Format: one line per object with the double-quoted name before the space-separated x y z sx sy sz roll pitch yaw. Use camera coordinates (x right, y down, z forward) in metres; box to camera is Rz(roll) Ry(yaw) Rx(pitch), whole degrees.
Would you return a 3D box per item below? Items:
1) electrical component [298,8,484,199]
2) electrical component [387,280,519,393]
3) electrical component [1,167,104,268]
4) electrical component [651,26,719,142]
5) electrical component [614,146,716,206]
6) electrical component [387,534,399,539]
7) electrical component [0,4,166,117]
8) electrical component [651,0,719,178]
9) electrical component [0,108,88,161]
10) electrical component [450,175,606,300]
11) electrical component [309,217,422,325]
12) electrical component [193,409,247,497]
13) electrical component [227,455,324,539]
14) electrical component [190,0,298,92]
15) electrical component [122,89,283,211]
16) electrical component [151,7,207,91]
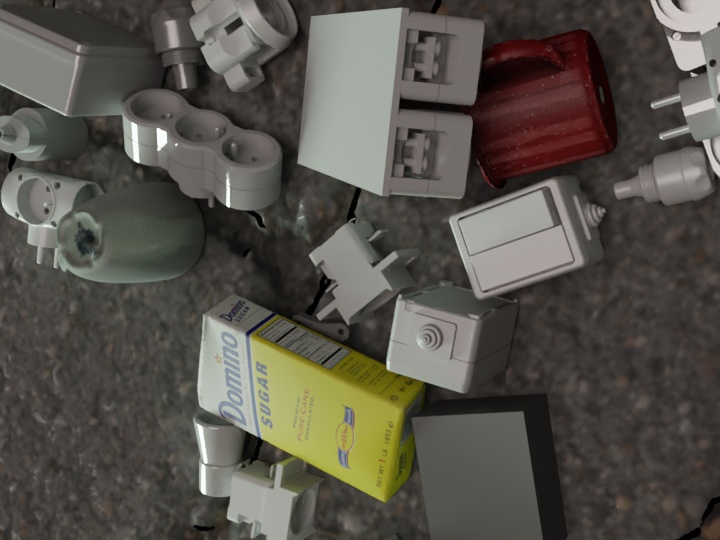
"electrical component" 0.017 -0.110 0.700 0.060 0.186 0.105 3 100 -19
"electrical component" 0.061 0.049 0.735 0.062 0.096 0.061 15 103 24
"electrical component" -0.262 -0.042 0.912 0.077 0.044 0.079 13 102 24
"electrical component" 0.206 -0.095 0.606 0.079 0.043 0.077 -15 89 27
"electrical component" 0.195 -0.057 0.691 0.061 0.035 0.035 -13 90 29
"electrical component" -0.007 0.259 0.805 0.113 0.078 0.057 -43 75 24
"electrical component" -0.226 -0.164 0.844 0.109 0.109 0.056 26 109 21
"electrical component" 0.247 -0.133 0.642 0.105 0.060 0.186 -21 87 27
"electrical component" -0.268 -0.112 0.886 0.043 0.081 0.043 3 98 26
"electrical component" 0.117 -0.024 0.719 0.096 0.061 0.061 -20 87 27
"electrical component" 0.000 0.000 0.790 0.081 0.042 0.063 -40 75 24
"electrical component" -0.112 0.148 0.864 0.044 0.044 0.065 9 105 25
"electrical component" -0.068 0.181 0.845 0.064 0.042 0.081 14 102 25
"electrical component" -0.084 -0.181 0.801 0.057 0.058 0.078 -28 84 29
"electrical component" -0.123 -0.081 0.836 0.138 0.052 0.073 26 136 19
"electrical component" -0.138 -0.171 0.836 0.043 0.043 0.062 -4 96 27
